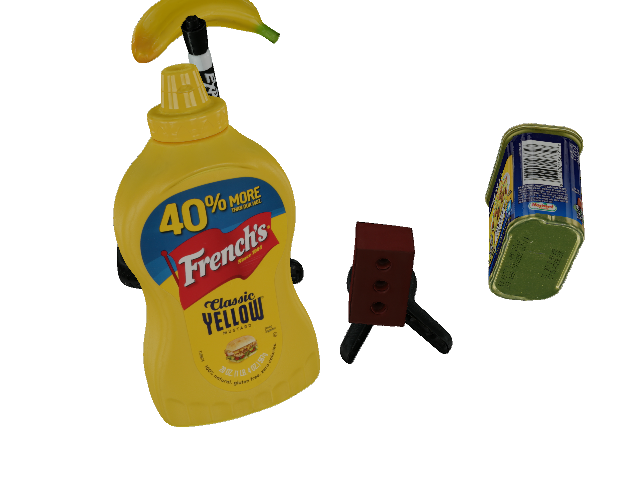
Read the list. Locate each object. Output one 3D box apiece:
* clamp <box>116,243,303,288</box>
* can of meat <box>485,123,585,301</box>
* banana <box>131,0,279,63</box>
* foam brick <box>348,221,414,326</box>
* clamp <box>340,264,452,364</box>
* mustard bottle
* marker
[{"bbox_3d":[-0.145,0.034,1.069,0.210,0.036,0.164,11,21,37],"label":"clamp"},{"bbox_3d":[0.151,-0.017,0.753,0.057,0.084,0.102,7,-36,1],"label":"can of meat"},{"bbox_3d":[-0.119,-0.211,1.023,0.070,0.037,0.197,44,38,19],"label":"banana"},{"bbox_3d":[0.054,0.030,0.960,0.053,0.078,0.051,4,26,0],"label":"foam brick"},{"bbox_3d":[0.083,0.068,1.187,0.120,0.171,0.039,5,-43,-3],"label":"clamp"},{"bbox_3d":[-0.059,0.001,0.570,0.096,0.191,0.058,-15,23,-16],"label":"mustard bottle"},{"bbox_3d":[-0.088,-0.120,0.820,0.020,0.020,0.121,0,-43,7],"label":"marker"}]
